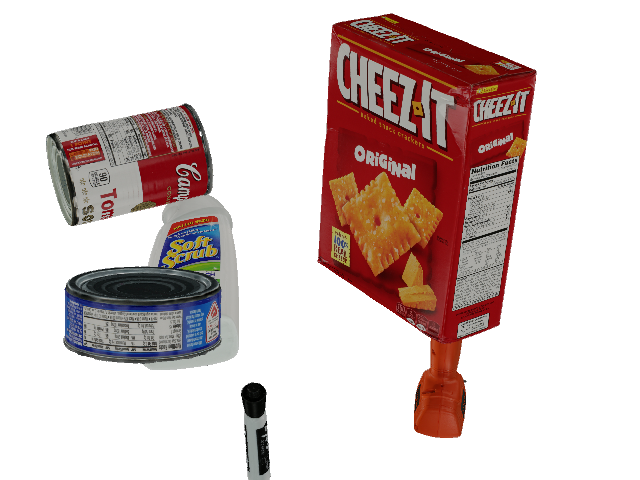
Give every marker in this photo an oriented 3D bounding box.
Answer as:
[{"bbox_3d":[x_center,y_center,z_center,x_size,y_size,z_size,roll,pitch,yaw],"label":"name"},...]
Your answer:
[{"bbox_3d":[-0.050,0.151,0.833,0.020,0.020,0.121,0,-44,-1],"label":"marker"}]

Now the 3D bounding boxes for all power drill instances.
[{"bbox_3d":[0.135,0.113,1.139,0.057,0.188,0.184,8,24,8],"label":"power drill"}]

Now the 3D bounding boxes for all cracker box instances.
[{"bbox_3d":[0.073,-0.050,0.832,0.072,0.214,0.164,-17,34,-33],"label":"cracker box"}]

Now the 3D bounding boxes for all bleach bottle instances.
[{"bbox_3d":[-0.138,0.024,1.109,0.102,0.068,0.251,-6,37,-4],"label":"bleach bottle"}]

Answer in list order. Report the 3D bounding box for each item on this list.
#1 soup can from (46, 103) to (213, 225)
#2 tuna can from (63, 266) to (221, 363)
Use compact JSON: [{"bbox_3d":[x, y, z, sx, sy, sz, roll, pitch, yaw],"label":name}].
[{"bbox_3d":[-0.135,-0.054,0.755,0.102,0.068,0.069,-15,5,-21],"label":"soup can"},{"bbox_3d":[-0.097,0.039,0.583,0.086,0.034,0.086,2,10,-1],"label":"tuna can"}]
